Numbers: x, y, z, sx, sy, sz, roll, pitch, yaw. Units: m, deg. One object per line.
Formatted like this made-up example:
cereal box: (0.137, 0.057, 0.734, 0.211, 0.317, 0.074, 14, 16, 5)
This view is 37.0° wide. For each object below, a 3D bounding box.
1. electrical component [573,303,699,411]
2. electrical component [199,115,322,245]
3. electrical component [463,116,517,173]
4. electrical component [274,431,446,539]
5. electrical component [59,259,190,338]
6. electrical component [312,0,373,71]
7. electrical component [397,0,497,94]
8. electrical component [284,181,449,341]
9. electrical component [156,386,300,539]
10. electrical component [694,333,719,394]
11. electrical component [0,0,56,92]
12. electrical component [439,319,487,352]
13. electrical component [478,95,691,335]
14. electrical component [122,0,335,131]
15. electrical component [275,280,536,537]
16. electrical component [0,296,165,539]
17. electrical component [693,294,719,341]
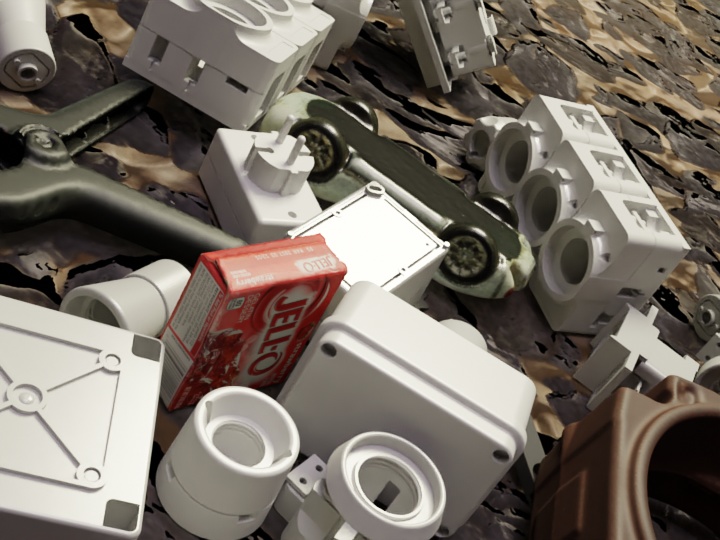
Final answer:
electrical component: (0.179, 0.063, 0.687, 0.064, 0.042, 0.081, 37, 37, 6)
electrical component: (-0.051, -0.056, 0.635, 0.047, 0.075, 0.083, 2, 45, -34)
electrical component: (0.114, -0.096, 0.827, 0.062, 0.043, 0.043, -3, 48, -39)
electrical component: (0.004, 0.111, 0.492, 0.078, 0.057, 0.058, 42, 37, 15)
electrical component: (-0.111, 0.019, 0.535, 0.044, 0.044, 0.065, 40, 32, 12)
electrical component: (-0.024, -0.237, 0.857, 0.062, 0.089, 0.150, 21, 37, -13)
electrical component: (0.067, -0.216, 0.861, 0.063, 0.121, 0.078, -12, 35, 16)
electrical component: (0.000, 0.000, 0.610, 0.062, 0.061, 0.096, 41, 45, 15)
electrical component: (-0.059, 0.086, 0.487, 0.055, 0.047, 0.055, 19, 38, -16)
electrical component: (0.255, 0.079, 0.710, 0.078, 0.058, 0.057, 47, 36, 20)
electrical component: (-0.209, -0.141, 0.656, 0.044, 0.044, 0.065, 1, 50, -34)
electrical component: (0.049, 0.054, 0.604, 0.077, 0.043, 0.079, 33, 36, 3)
electrical component: (0.145, -0.039, 0.743, 0.062, 0.089, 0.150, 7, 42, -29)
electrical component: (-0.082, -0.160, 0.728, 0.089, 0.061, 0.150, 30, 26, -1)
electrical component: (0.021, 0.070, 0.537, 0.113, 0.078, 0.057, 32, 33, 1)
electrical component: (-0.143, 0.069, 0.440, 0.109, 0.056, 0.108, 17, 38, -18)
electrical component: (0.279, 0.036, 0.792, 0.065, 0.044, 0.044, 4, 44, -26)
